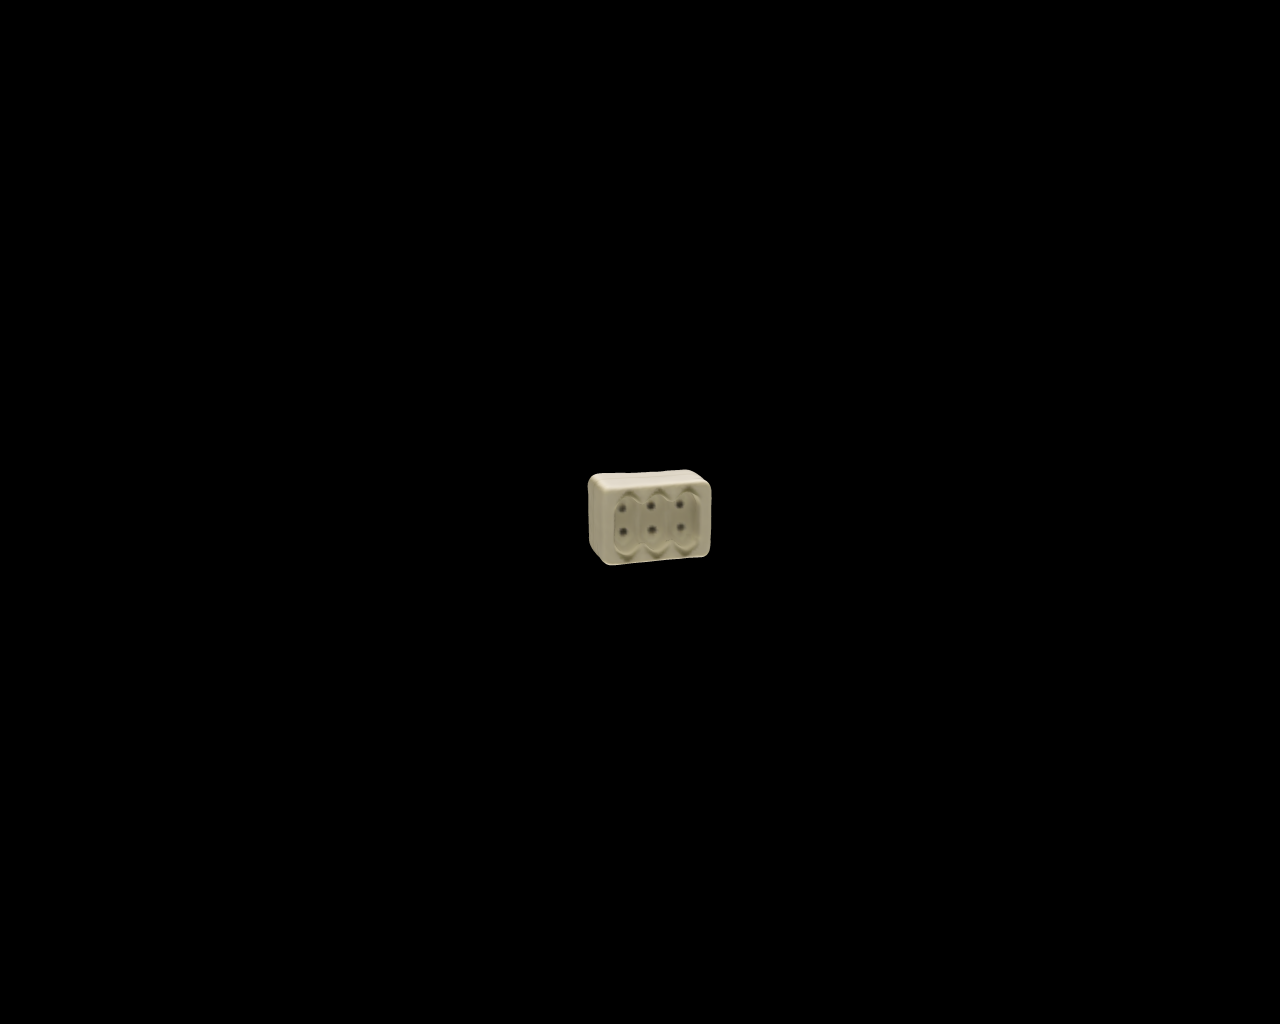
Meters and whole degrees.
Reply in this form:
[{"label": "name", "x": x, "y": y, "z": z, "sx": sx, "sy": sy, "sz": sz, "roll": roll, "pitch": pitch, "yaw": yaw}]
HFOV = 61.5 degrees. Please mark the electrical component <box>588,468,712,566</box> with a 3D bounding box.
[{"label": "electrical component", "x": 0.001, "y": -0.003, "z": 0.650, "sx": 0.066, "sy": 0.047, "sz": 0.077, "roll": -4, "pitch": 16, "yaw": -14}]
